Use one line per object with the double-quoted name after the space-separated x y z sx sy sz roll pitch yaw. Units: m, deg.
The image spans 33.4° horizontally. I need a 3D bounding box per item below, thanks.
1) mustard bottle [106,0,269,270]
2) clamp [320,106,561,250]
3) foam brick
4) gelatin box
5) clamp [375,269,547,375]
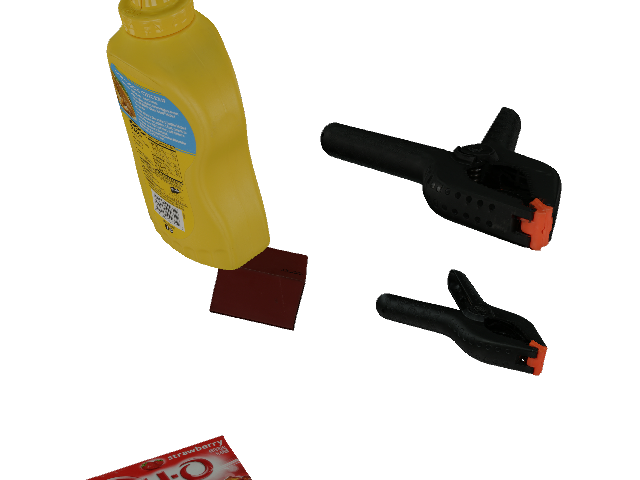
-0.083 -0.076 0.631 0.058 0.191 0.096 -34 48 -25 "mustard bottle"
0.096 -0.049 0.752 0.164 0.036 0.210 -5 26 -10 "clamp"
-0.054 0.038 0.938 0.078 0.051 0.053 13 26 -4 "foam brick"
-0.079 0.146 0.574 0.089 0.030 0.073 -14 27 -21 "gelatin box"
0.153 0.076 1.039 0.172 0.039 0.120 26 38 32 "clamp"
